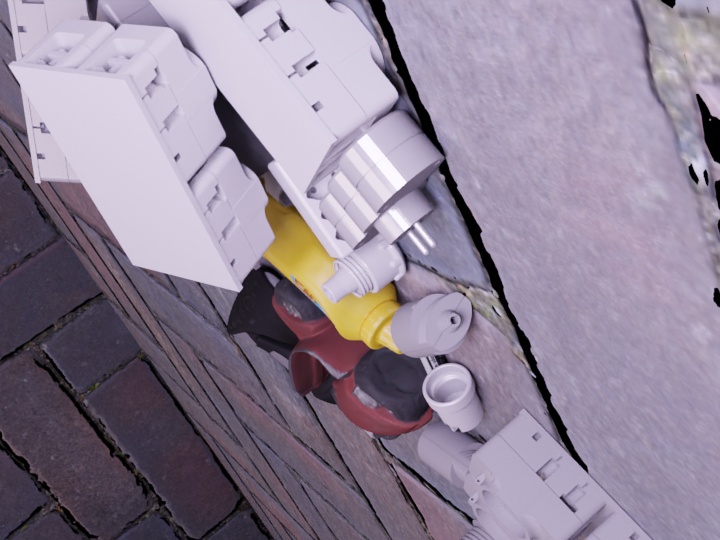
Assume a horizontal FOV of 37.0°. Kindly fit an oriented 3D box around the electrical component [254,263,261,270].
[{"bbox_3d":[-0.129,-0.067,1.007,0.079,0.063,0.121,30,153,52],"label":"electrical component"}]

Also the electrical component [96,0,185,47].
[{"bbox_3d":[-0.145,-0.179,0.757,0.061,0.096,0.062,54,164,-4],"label":"electrical component"}]

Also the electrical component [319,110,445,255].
[{"bbox_3d":[0.022,-0.040,0.675,0.073,0.052,0.138,51,164,5],"label":"electrical component"}]

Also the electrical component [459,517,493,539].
[{"bbox_3d":[0.118,0.224,0.917,0.043,0.081,0.043,46,163,19],"label":"electrical component"}]

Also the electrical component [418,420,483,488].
[{"bbox_3d":[0.091,0.167,0.938,0.081,0.043,0.043,29,152,54],"label":"electrical component"}]

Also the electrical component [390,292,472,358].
[{"bbox_3d":[0.054,0.039,0.771,0.043,0.043,0.081,53,164,-3],"label":"electrical component"}]

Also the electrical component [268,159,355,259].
[{"bbox_3d":[-0.026,-0.055,0.782,0.083,0.047,0.076,55,170,-9],"label":"electrical component"}]

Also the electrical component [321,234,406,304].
[{"bbox_3d":[0.000,0.000,0.801,0.048,0.062,0.048,46,163,19],"label":"electrical component"}]

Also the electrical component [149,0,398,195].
[{"bbox_3d":[-0.061,-0.149,0.656,0.186,0.060,0.105,52,164,2],"label":"electrical component"}]

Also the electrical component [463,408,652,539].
[{"bbox_3d":[0.160,0.206,0.804,0.186,0.060,0.105,46,163,20],"label":"electrical component"}]

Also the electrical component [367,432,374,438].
[{"bbox_3d":[0.006,0.139,1.113,0.078,0.040,0.040,43,161,29],"label":"electrical component"}]

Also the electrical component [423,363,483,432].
[{"bbox_3d":[0.076,0.103,0.855,0.040,0.040,0.046,37,164,43],"label":"electrical component"}]

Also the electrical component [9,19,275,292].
[{"bbox_3d":[-0.140,-0.079,0.735,0.105,0.060,0.186,13,143,32],"label":"electrical component"}]

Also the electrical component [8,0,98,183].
[{"bbox_3d":[-0.212,-0.171,0.830,0.105,0.060,0.186,-65,-23,-62],"label":"electrical component"}]
